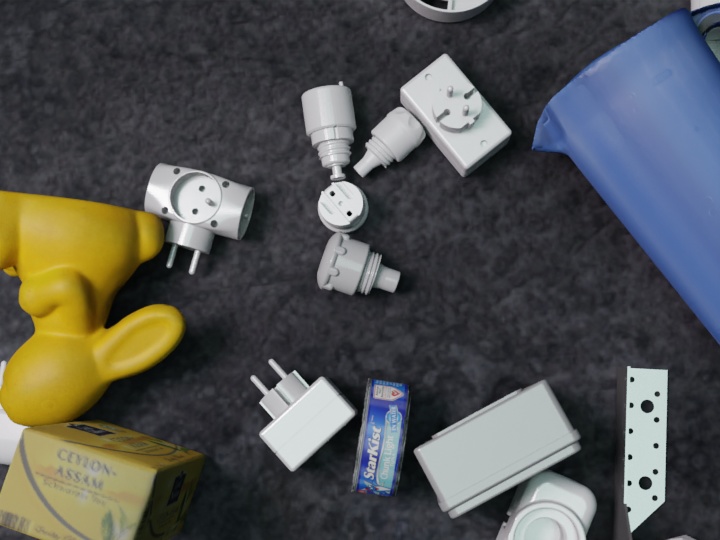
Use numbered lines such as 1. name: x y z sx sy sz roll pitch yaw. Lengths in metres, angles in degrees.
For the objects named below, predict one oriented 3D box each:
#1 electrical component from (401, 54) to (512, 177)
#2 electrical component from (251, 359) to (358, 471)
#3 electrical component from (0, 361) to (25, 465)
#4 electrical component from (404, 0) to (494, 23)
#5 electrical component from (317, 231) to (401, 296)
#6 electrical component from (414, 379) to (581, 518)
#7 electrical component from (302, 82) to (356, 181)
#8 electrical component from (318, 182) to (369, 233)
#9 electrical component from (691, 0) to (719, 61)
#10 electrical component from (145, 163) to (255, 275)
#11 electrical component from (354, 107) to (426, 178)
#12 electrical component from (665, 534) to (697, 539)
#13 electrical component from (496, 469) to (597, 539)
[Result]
1. electrical component: 0.075 -0.124 0.835 0.047 0.075 0.083 -39 84 -2
2. electrical component: -0.051 0.104 0.828 0.066 0.047 0.076 -42 84 -2
3. electrical component: -0.274 0.111 0.839 0.077 0.043 0.079 7 83 3
4. electrical component: 0.071 -0.250 0.855 0.099 0.064 0.099 0 84 2
5. electrical component: 0.000 0.000 0.841 0.062 0.048 0.048 19 85 -3
6. electrical component: 0.098 0.130 0.790 0.109 0.108 0.056 -28 81 -1
7. electrical component: -0.023 -0.111 0.855 0.040 0.040 0.078 -8 83 1
8. electrical component: -0.014 -0.050 0.844 0.040 0.046 0.040 0 88 2
9. electrical component: 0.284 -0.185 0.850 0.043 0.043 0.081 1 84 2
10. electrical component: -0.131 -0.037 0.849 0.077 0.044 0.079 15 85 4
11. electrical component: 0.021 -0.098 0.855 0.061 0.035 0.035 -43 84 0
12. electrical component: 0.221 0.247 0.802 0.083 0.047 0.075 -14 83 1
13. electrical component: 0.136 0.199 0.805 0.054 0.059 0.095 23 85 5
